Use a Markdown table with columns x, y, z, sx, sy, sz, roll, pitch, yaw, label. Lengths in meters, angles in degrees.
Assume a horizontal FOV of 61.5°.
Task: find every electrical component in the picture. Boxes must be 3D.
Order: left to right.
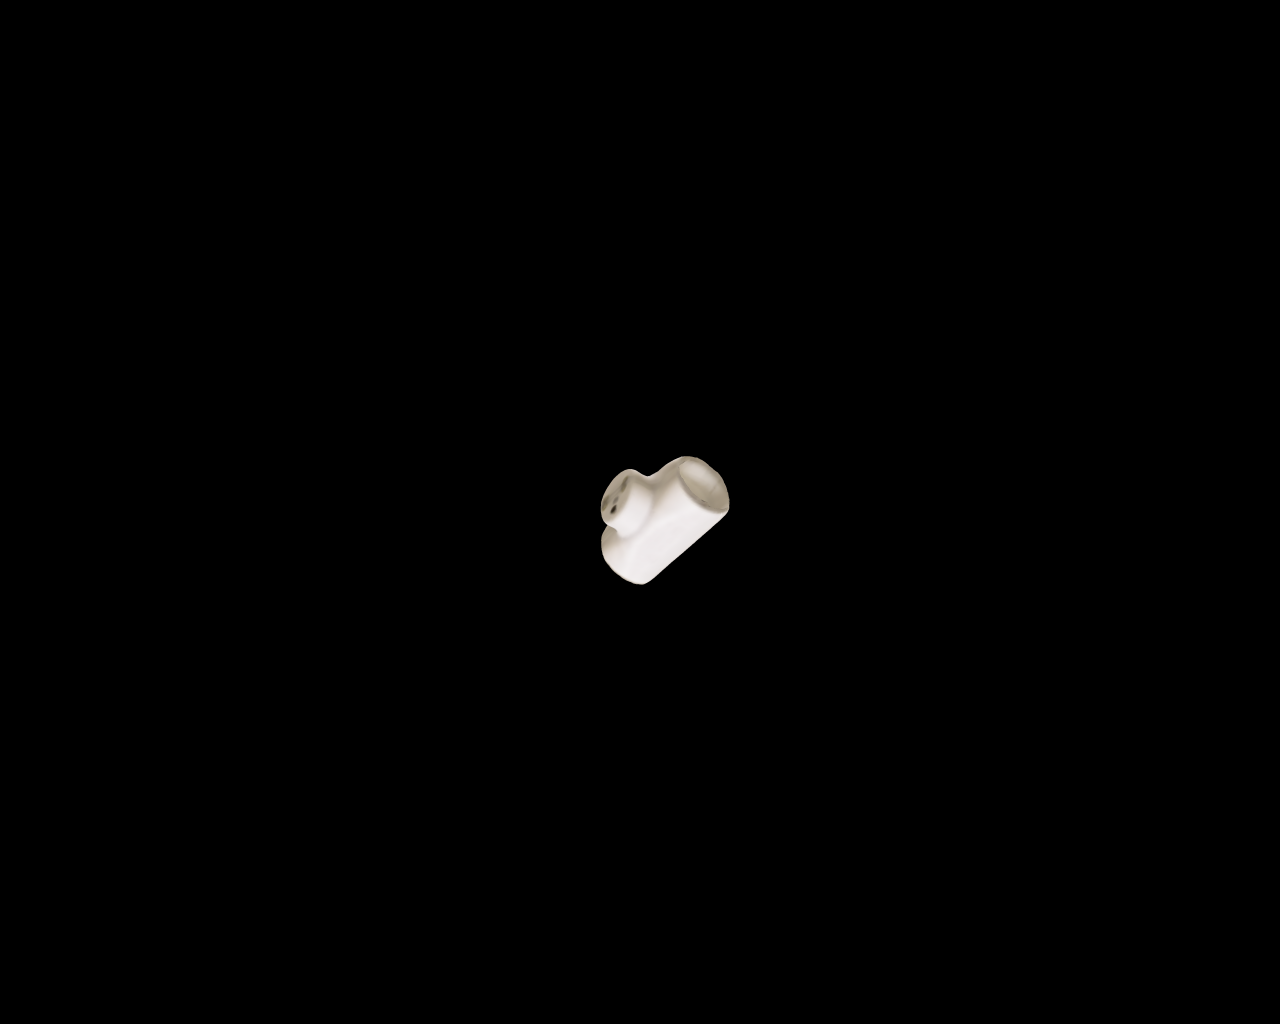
| x | y | z | sx | sy | sz | roll | pitch | yaw | label |
| --- | --- | --- | --- | --- | --- | --- | --- | --- | --- |
| 0.001 | -0.003 | 0.650 | 0.079 | 0.044 | 0.077 | 29 | -54 | -24 | electrical component |
